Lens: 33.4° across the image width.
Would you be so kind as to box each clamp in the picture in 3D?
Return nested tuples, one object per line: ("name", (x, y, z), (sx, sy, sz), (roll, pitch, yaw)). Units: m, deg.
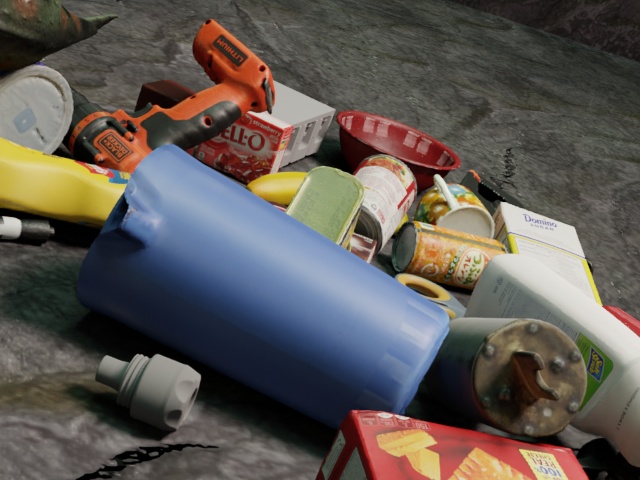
("clamp", (0.205, 0.175, 0.775), (0.120, 0.039, 0.171), (33, 18, 19))
("clamp", (0.206, -0.024, 1.253), (0.164, 0.036, 0.210), (9, 28, -29))

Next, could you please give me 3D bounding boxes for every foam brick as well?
("foam brick", (-0.156, -0.117, 1.084), (0.053, 0.078, 0.051), (28, 24, 17))

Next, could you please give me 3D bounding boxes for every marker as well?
("marker", (-0.261, -0.011, 0.812), (0.120, 0.020, 0.020), (7, 26, -34))

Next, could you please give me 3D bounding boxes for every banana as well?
("banana", (0.014, -0.042, 1.117), (0.197, 0.037, 0.069), (15, 22, -16))

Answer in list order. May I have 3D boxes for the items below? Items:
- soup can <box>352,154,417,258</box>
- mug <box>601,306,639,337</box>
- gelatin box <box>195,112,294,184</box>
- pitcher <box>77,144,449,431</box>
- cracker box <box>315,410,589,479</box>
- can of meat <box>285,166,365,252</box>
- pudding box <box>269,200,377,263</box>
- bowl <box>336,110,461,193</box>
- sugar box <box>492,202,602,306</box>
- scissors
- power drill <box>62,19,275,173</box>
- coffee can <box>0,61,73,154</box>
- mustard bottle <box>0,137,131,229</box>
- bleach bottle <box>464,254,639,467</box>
("soup can", (0.048, -0.032, 1.051), (0.068, 0.069, 0.102), (25, 38, 10))
("mug", (0.266, 0.114, 0.923), (0.117, 0.093, 0.082), (37, 2, -39))
("gelatin box", (-0.081, -0.103, 1.125), (0.089, 0.073, 0.030), (27, 22, 14))
("pitcher", (-0.036, 0.044, 0.763), (0.243, 0.145, 0.149), (28, 38, 8))
("cracker box", (0.100, 0.191, 0.592), (0.164, 0.072, 0.214), (14, 23, -18))
("can of meat", (-0.006, 0.001, 0.875), (0.057, 0.084, 0.102), (24, 55, 5))
("pudding box", (-0.011, 0.009, 0.970), (0.113, 0.039, 0.090), (23, 21, 4))
("bowl", (0.086, -0.100, 1.297), (0.162, 0.055, 0.162), (18, 22, -8))
("sugar box", (0.228, 0.034, 1.092), (0.093, 0.048, 0.176), (19, 29, -10))
("scissors", (0.148, 0.074, 0.994), (0.201, 0.016, 0.096), (16, 22, -14))
("power drill", (-0.150, -0.127, 1.005), (0.187, 0.057, 0.185), (-40, 66, -17))
("coffee can", (-0.305, -0.135, 0.954), (0.140, 0.103, 0.102), (34, 25, 29))
("mustard bottle", (-0.195, -0.038, 0.879), (0.191, 0.058, 0.096), (14, 2, -20))
("bleach bottle", (0.203, 0.104, 0.827), (0.068, 0.103, 0.251), (7, 21, -26))
